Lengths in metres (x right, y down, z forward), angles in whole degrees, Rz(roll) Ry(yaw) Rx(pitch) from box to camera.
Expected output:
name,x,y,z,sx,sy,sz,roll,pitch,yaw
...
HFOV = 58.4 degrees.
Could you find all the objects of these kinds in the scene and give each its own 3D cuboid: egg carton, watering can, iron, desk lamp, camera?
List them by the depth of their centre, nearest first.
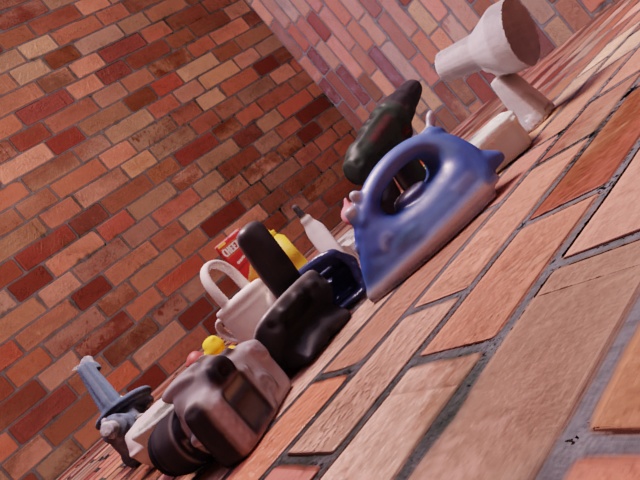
name,x,y,z,sx,sy,sz,roll,pitch,yaw
camera,-0.123,0.185,0.628,0.136,0.101,0.143,-40,3,23
iron,0.116,-0.054,0.758,0.259,0.141,0.118,-41,3,-17
egg carton,-0.253,0.302,0.931,0.107,0.069,0.150,-41,2,-9
watering can,-0.124,0.106,0.986,0.173,0.194,0.101,-40,3,6
desk lamp,0.315,-0.286,1.014,0.118,0.213,0.203,-43,3,-38

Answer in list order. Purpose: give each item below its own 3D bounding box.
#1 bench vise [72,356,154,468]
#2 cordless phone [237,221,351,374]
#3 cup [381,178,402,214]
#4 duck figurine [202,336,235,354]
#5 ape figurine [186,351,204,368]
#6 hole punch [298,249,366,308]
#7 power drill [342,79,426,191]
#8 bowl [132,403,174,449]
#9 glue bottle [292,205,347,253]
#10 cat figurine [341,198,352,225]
name,x,y,z,sx,sy,sz,roll,pitch,yaw
bench vise,-0.381,0.306,1.083,0.122,0.220,0.207,-42,3,-24
cordless phone,-0.064,0.073,0.749,0.094,0.185,0.148,-39,3,39
cup,0.147,-0.075,1.249,0.091,0.095,0.118,-40,3,19
duck figurine,-0.209,0.240,1.213,0.104,0.086,0.078,-38,3,46
ape figurine,-0.208,0.243,1.045,0.076,0.092,0.078,-41,3,-8
hole punch,0.010,0.066,0.858,0.108,0.091,0.101,-40,2,13
power drill,0.152,-0.139,0.953,0.230,0.208,0.075,-42,3,-29
bowl,-0.163,0.230,0.769,0.167,0.075,0.167,-41,2,2
glue bottle,0.009,0.004,1.021,0.037,0.173,0.078,-40,3,4
cat figurine,0.095,-0.060,1.540,0.067,0.118,0.128,-40,2,8
